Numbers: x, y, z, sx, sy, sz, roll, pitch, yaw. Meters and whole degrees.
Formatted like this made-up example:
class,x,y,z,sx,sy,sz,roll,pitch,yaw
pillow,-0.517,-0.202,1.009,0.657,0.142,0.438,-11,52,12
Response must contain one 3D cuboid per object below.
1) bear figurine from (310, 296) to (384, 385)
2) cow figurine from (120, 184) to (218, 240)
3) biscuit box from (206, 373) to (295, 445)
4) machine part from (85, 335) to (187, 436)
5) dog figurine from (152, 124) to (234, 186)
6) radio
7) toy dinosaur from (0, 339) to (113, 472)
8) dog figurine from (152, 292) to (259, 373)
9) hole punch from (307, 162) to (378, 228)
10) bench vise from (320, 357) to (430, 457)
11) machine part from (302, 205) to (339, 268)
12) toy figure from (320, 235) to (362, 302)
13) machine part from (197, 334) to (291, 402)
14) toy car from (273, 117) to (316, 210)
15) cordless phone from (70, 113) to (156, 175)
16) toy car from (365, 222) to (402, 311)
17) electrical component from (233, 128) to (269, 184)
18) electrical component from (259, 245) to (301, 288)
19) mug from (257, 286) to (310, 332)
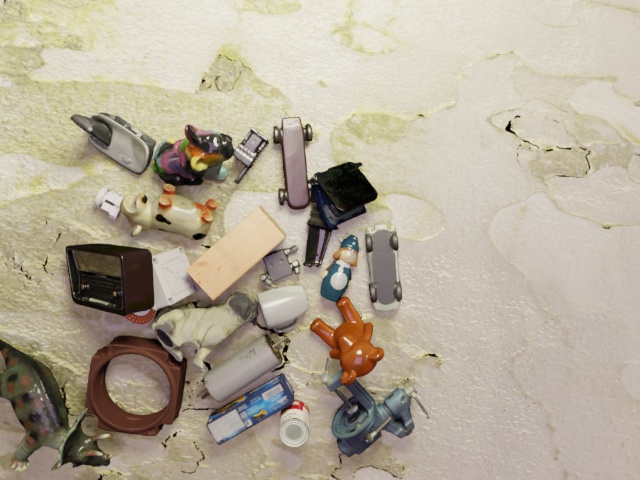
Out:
class,x,y,z,sx,sy,sz,roll,pitch,yaw
bear figurine,0.057,0.217,1.152,0.120,0.196,0.132,-40,94,5
cow figurine,-0.333,-0.052,1.165,0.195,0.085,0.127,17,130,-16
biscuit box,-0.156,0.383,1.225,0.203,0.063,0.059,-30,95,0
machine part,-0.410,0.324,1.201,0.201,0.087,0.200,9,94,-4
dog figurine,-0.266,-0.173,1.096,0.192,0.219,0.108,-8,92,-2
radio,-0.440,0.078,1.122,0.230,0.073,0.131,5,100,40
toy dinosaur,-0.602,0.338,1.141,0.192,0.131,0.405,-35,85,22
dog figurine,-0.250,0.171,1.185,0.172,0.190,0.121,30,137,16
hole punch,0.047,-0.098,1.173,0.142,0.092,0.116,-24,69,-23
bench vise,0.099,0.366,1.200,0.223,0.129,0.240,-37,108,11
machine part,-0.002,-0.004,1.205,0.084,0.039,0.138,14,95,-20
toy figure,0.051,0.062,1.209,0.064,0.058,0.154,21,93,-40
machine part,-0.173,0.288,1.209,0.243,0.079,0.079,-33,95,2
toy car,-0.056,-0.167,1.185,0.089,0.053,0.202,-7,99,-6
cordless phone,-0.423,-0.208,1.104,0.146,0.184,0.088,34,89,-4
toy car,0.143,0.061,1.212,0.074,0.056,0.201,-5,94,5
electrical component,-0.162,-0.183,1.171,0.048,0.075,0.119,37,96,-5
electrical component,-0.089,0.062,1.208,0.102,0.045,0.078,-17,97,0
mug,-0.077,0.155,1.203,0.107,0.081,0.109,-19,114,-8
